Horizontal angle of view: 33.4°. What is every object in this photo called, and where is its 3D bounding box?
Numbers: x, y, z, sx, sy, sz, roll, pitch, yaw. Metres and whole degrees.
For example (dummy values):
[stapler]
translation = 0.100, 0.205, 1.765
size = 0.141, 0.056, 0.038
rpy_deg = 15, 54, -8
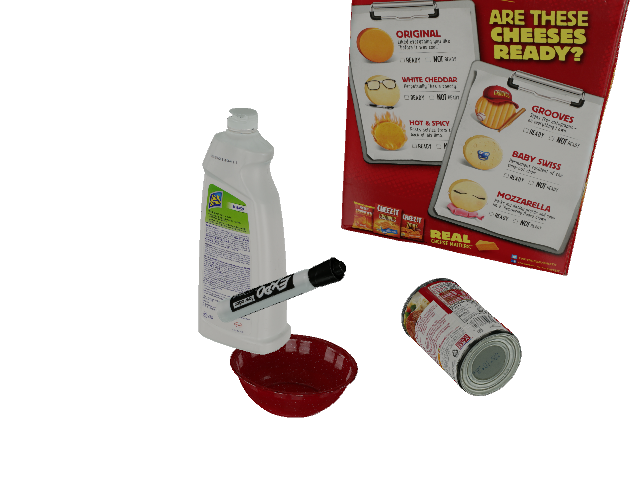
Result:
[bleach bottle]
translation = -0.078, -0.012, 1.119
size = 0.103, 0.251, 0.068
rpy_deg = 14, 23, 25
[marker]
translation = -0.031, 0.039, 0.839
size = 0.121, 0.020, 0.020
rpy_deg = -22, -11, 31
[bowl]
translation = -0.035, 0.178, 1.352
size = 0.162, 0.055, 0.162
rpy_deg = 4, 21, -2
[soup can]
translation = 0.128, 0.087, 0.974
size = 0.068, 0.068, 0.102
rpy_deg = 0, 25, -28
[cracker box]
translation = 0.103, -0.092, 0.702
size = 0.164, 0.214, 0.072
rpy_deg = 12, 40, 13
